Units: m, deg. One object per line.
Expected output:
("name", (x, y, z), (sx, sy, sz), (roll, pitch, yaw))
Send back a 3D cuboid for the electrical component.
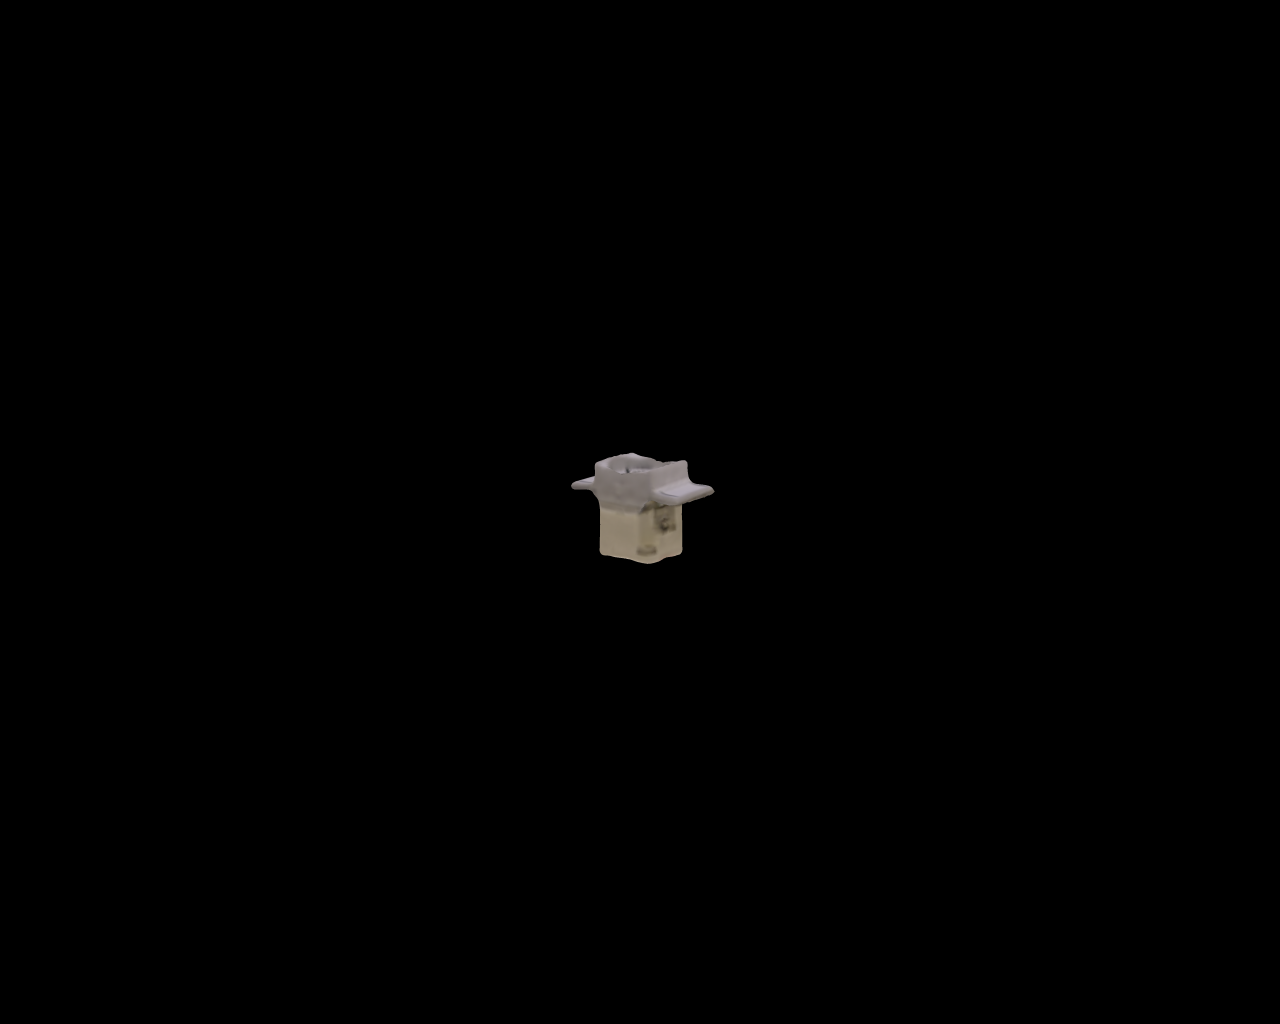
("electrical component", (0.001, -0.003, 0.650), (0.081, 0.063, 0.042), (11, 18, 37))
